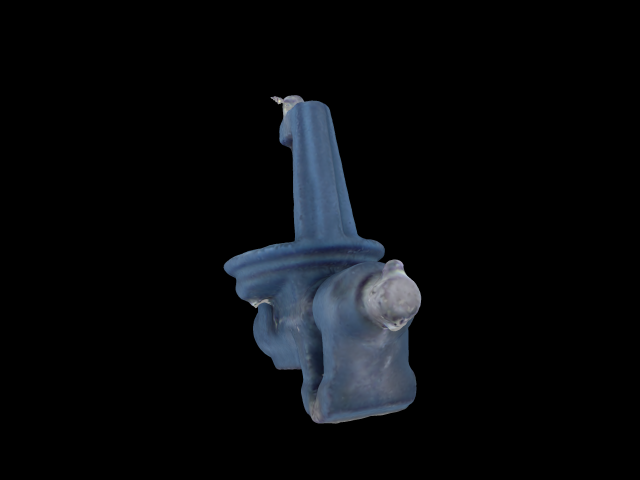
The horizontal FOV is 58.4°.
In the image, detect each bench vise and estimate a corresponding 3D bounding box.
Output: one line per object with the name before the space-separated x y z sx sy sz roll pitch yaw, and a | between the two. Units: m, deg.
bench vise | 0.013 0.001 0.408 0.122 0.220 0.206 -4 6 -41
